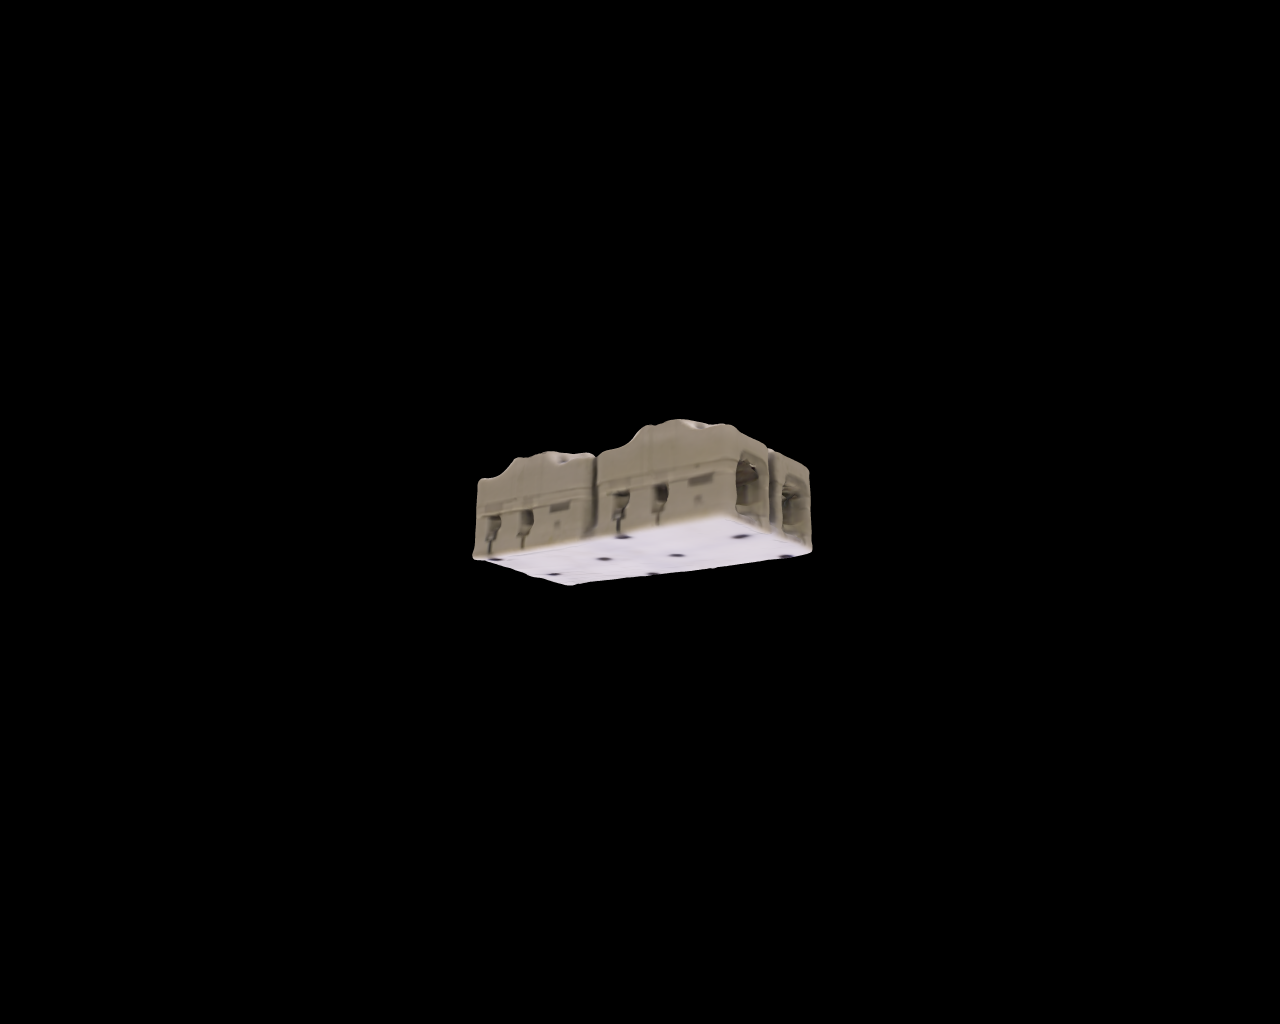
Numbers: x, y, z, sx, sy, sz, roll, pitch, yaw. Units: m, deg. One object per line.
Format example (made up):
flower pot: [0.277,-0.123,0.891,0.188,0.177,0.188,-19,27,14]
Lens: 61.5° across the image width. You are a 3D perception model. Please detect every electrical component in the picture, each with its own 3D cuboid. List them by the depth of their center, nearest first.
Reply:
electrical component: [0.001,-0.003,0.650,0.186,0.060,0.105,-10,-18,33]
